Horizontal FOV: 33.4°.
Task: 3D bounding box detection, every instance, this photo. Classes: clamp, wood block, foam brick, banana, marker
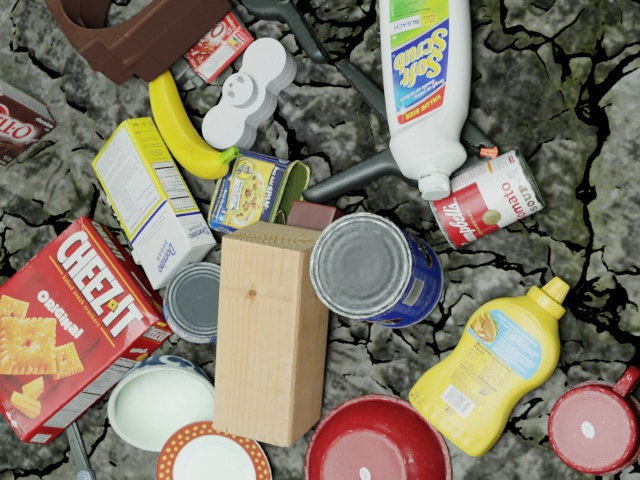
[{"bbox_3d":[-0.035,-0.270,1.211,0.172,0.039,0.120,17,82,26],"label":"clamp"},{"bbox_3d":[-0.048,0.095,1.099,0.091,0.090,0.206,10,106,21],"label":"wood block"},{"bbox_3d":[-0.008,0.001,1.154,0.053,0.051,0.078,14,86,22],"label":"foam brick"},{"bbox_3d":[-0.147,-0.124,1.192,0.198,0.037,0.070,48,115,36],"label":"banana"},{"bbox_3d":[-0.231,-0.027,1.253,0.020,0.020,0.121,-32,73,12],"label":"marker"},{"bbox_3d":[0.089,-0.114,1.144,0.210,0.036,0.164,4,79,18],"label":"clamp"}]

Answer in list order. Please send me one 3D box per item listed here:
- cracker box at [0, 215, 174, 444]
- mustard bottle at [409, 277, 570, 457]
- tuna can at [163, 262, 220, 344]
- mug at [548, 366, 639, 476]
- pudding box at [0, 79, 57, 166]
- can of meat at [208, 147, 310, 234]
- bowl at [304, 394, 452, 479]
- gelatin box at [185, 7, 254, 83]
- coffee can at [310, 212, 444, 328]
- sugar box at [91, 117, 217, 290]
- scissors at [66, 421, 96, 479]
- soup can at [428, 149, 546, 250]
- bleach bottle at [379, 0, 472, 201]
[{"bbox_3d":[-0.293,0.103,1.221,0.214,0.072,0.164,-41,71,5],"label":"cracker box"},{"bbox_3d":[0.182,0.116,1.065,0.096,0.058,0.192,41,97,25],"label":"mustard bottle"},{"bbox_3d":[-0.129,0.070,1.174,0.086,0.034,0.086,4,68,-11],"label":"tuna can"},{"bbox_3d":[0.269,0.170,1.014,0.093,0.081,0.117,38,95,20],"label":"mug"},{"bbox_3d":[-0.385,-0.141,1.274,0.090,0.113,0.039,-34,69,11],"label":"pudding box"},{"bbox_3d":[-0.069,-0.046,1.179,0.084,0.057,0.102,16,87,23],"label":"can of meat"},{"bbox_3d":[0.051,0.239,1.095,0.162,0.055,0.162,-3,81,19],"label":"bowl"},{"bbox_3d":[-0.122,-0.232,1.222,0.073,0.030,0.089,-42,43,11],"label":"gelatin box"},{"bbox_3d":[0.060,0.034,1.077,0.103,0.140,0.103,-3,81,19],"label":"coffee can"},{"bbox_3d":[-0.190,-0.042,1.210,0.093,0.048,0.176,-43,70,41],"label":"sugar box"},{"bbox_3d":[-0.249,0.278,1.216,0.096,0.016,0.202,-8,79,16],"label":"scissors"},{"bbox_3d":[0.169,-0.041,1.088,0.102,0.068,0.068,-26,74,15],"label":"soup can"},{"bbox_3d":[0.117,-0.162,1.100,0.103,0.068,0.251,-11,67,19],"label":"bleach bottle"}]
